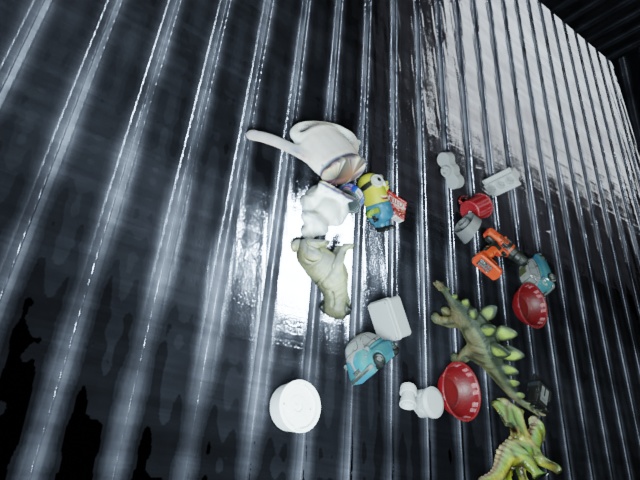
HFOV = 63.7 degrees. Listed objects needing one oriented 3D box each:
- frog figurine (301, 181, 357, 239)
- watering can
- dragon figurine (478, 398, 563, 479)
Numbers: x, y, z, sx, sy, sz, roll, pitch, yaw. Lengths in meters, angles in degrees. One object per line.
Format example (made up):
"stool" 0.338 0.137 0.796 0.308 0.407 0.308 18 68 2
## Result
"frog figurine" 0.004 -0.069 1.381 0.136 0.124 0.159 28 91 -36
"watering can" -0.015 -0.244 1.411 0.350 0.102 0.228 -15 56 -38
"dragon figurine" 0.563 0.592 1.521 0.408 0.120 0.248 16 44 -35
